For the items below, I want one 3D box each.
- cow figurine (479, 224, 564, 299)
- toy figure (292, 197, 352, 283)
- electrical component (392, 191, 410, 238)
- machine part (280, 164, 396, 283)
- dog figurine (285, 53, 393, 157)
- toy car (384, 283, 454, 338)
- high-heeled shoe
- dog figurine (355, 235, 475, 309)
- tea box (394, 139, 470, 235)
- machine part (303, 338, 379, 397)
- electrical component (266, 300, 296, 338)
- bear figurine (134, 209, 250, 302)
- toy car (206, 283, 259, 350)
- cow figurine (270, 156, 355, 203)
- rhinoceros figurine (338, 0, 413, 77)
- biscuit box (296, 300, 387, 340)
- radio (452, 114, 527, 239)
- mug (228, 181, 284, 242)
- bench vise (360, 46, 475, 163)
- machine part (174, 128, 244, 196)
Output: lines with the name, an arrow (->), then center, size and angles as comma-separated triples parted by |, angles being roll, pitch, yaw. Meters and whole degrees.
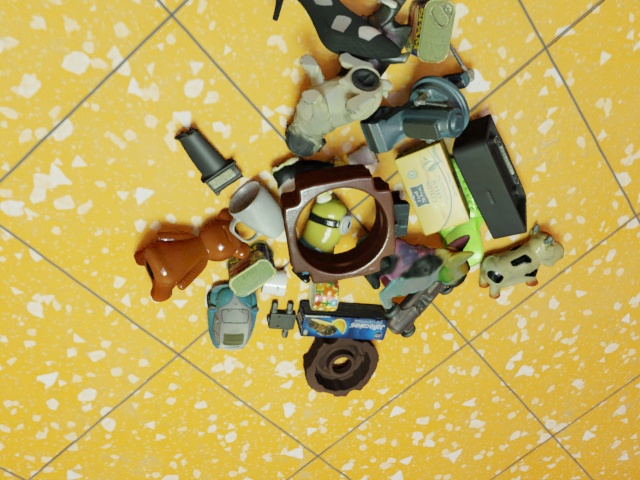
cow figurine -> 0.459, 0.045, 1.223 | 0.195, 0.086, 0.127 | -18, 125, -3
toy figure -> -0.002, -0.002, 1.098 | 0.089, 0.082, 0.180 | 24, 111, -24
electrical component -> 0.153, -0.046, 1.087 | 0.048, 0.119, 0.074 | -4, 114, -10
machine part -> 0.033, -0.031, 0.998 | 0.201, 0.087, 0.200 | -11, 117, -6
dog figurine -> 0.027, -0.221, 0.956 | 0.172, 0.121, 0.190 | 10, 154, -2
toy car -> 0.228, 0.131, 1.204 | 0.202, 0.053, 0.089 | -43, 116, -12
high-heeled shoe -> 0.031, -0.396, 0.887 | 0.249, 0.086, 0.145 | 18, 87, -6
dog figurine -> 0.205, 0.036, 1.116 | 0.219, 0.108, 0.191 | -27, 110, 18
tea box -> 0.225, -0.106, 1.064 | 0.098, 0.068, 0.169 | -21, 106, 23
machine part -> 0.048, 0.286, 1.266 | 0.179, 0.056, 0.179 | -5, 117, -11
electrical component -> -0.088, 0.177, 1.201 | 0.063, 0.021, 0.093 | 4, 116, -14
bear figurine -> -0.248, 0.025, 1.054 | 0.196, 0.132, 0.120 | -26, 85, -31
toy car -> -0.188, 0.176, 1.134 | 0.109, 0.103, 0.161 | 5, 113, -13
cow figurine -> -0.006, -0.123, 1.038 | 0.167, 0.068, 0.098 | -15, 112, 5
rhinoceros figurine -> 0.100, -0.343, 0.958 | 0.112, 0.073, 0.190 | 28, 112, -9
biscuit box -> 0.052, 0.181, 1.210 | 0.203, 0.063, 0.059 | 5, 116, -15
radio -> 0.345, -0.126, 1.075 | 0.073, 0.131, 0.229 | -14, 124, 32
mug -> -0.119, -0.042, 1.045 | 0.107, 0.081, 0.109 | 42, 69, -35
bench vise -> 0.193, -0.244, 0.986 | 0.240, 0.224, 0.128 | -44, 115, -25
machine part -> -0.210, -0.150, 1.004 | 0.084, 0.039, 0.138 | -32, 121, 14
